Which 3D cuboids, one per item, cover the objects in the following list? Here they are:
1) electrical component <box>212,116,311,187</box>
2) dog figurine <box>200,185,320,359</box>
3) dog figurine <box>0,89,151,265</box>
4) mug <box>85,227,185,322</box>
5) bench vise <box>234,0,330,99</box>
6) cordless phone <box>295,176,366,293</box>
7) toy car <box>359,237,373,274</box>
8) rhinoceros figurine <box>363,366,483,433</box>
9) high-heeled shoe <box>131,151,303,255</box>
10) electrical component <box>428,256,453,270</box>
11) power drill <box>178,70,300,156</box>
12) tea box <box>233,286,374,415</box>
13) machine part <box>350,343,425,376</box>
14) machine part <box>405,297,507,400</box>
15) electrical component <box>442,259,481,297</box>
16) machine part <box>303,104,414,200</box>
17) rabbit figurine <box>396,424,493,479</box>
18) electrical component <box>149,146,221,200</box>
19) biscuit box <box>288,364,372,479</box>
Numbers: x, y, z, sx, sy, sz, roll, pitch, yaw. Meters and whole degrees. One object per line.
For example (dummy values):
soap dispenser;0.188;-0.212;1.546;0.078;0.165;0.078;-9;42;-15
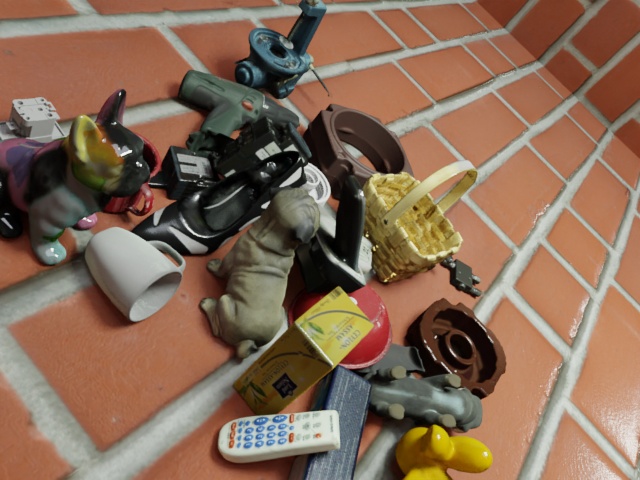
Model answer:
electrical component;-0.083;-0.121;0.839;0.114;0.134;0.058;53;12;-40
dog figurine;-0.065;0.042;0.695;0.121;0.190;0.172;6;53;-35
dog figurine;-0.296;-0.090;0.610;0.191;0.219;0.108;37;37;-7
mug;-0.228;0.029;0.665;0.107;0.080;0.109;40;44;11
bench vise;-0.052;-0.370;1.032;0.223;0.240;0.129;-19;68;-44
cordless phone;0.019;-0.028;0.747;0.089;0.184;0.147;-7;44;-16
toy car;-0.002;-0.003;0.886;0.201;0.056;0.073;26;43;-18
rhinoceros figurine;0.150;0.232;0.762;0.190;0.112;0.073;14;61;-17
high-heeled shoe;-0.135;-0.057;0.750;0.249;0.145;0.086;-20;69;-37
electrical component;0.197;0.012;1.025;0.045;0.078;0.102;16;47;-62
power drill;-0.140;-0.202;0.939;0.232;0.086;0.207;22;48;-19
tea box;-0.023;0.142;0.654;0.068;0.169;0.098;47;42;9
machine part;0.094;0.175;0.819;0.139;0.039;0.084;16;41;-25
machine part;0.226;0.185;0.900;0.179;0.056;0.179;20;45;-21
electrical component;0.281;0.073;1.068;0.094;0.021;0.063;31;42;-12
machine part;0.079;-0.170;1.077;0.201;0.087;0.201;9;51;-33
rabbit figurine;0.132;0.300;0.671;0.122;0.162;0.173;20;25;-6
electrical component;-0.215;-0.102;0.816;0.119;0.047;0.075;7;50;-36
biscuit box;0.011;0.255;0.665;0.063;0.059;0.203;32;41;-9
